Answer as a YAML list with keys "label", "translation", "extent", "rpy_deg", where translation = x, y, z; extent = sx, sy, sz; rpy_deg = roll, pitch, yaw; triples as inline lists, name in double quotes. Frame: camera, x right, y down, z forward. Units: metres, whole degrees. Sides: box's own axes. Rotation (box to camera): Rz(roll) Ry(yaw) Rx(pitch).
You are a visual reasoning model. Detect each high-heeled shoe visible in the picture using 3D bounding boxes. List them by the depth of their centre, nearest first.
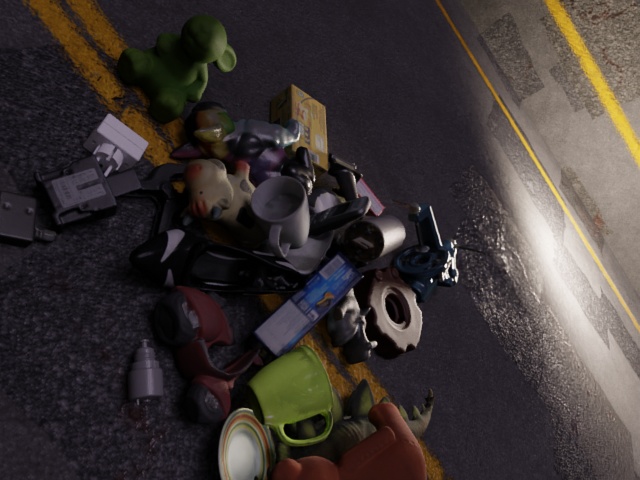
- label: "high-heeled shoe"
  translation: [-0.128, 0.046, 0.734]
  extent: [0.248, 0.145, 0.086]
  rpy_deg: [-2, 111, -64]

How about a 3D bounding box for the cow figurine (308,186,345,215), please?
- label: "cow figurine"
  translation: [0.013, -0.068, 1.037]
  extent: [0.098, 0.068, 0.167]
  rpy_deg: [52, 36, 3]

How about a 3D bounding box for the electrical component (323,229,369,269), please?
- label: "electrical component"
  translation: [0.045, 0.030, 1.028]
  extent: [0.102, 0.045, 0.078]
  rpy_deg: [39, 41, -27]

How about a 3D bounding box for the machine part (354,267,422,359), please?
- label: "machine part"
  translation: [0.133, 0.140, 1.053]
  extent: [0.179, 0.056, 0.179]
  rpy_deg: [26, 52, -38]

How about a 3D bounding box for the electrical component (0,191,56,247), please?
- label: "electrical component"
  translation: [-0.354, -0.027, 0.622]
  extent: [0.094, 0.021, 0.063]
  rpy_deg: [17, 55, -42]

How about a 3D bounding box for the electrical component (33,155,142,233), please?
- label: "electrical component"
  translation: [-0.283, -0.062, 0.672]
  extent: [0.119, 0.048, 0.075]
  rpy_deg: [-20, 85, -26]

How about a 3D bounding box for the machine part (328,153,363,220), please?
- label: "machine part"
  translation: [0.055, -0.104, 1.024]
  extent: [0.084, 0.039, 0.139]
  rpy_deg: [22, 41, -43]

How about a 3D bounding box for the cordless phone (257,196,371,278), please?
- label: "cordless phone"
  translation: [-0.002, -0.003, 0.880]
  extent: [0.088, 0.184, 0.146]
  rpy_deg: [54, 38, -18]

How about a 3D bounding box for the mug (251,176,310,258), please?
- label: "mug"
  translation: [-0.051, -0.022, 0.802]
  extent: [0.107, 0.081, 0.109]
  rpy_deg: [69, 19, -57]

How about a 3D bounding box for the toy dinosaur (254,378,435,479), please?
- label: "toy dinosaur"
  translation: [0.058, 0.318, 0.820]
  extent: [0.471, 0.105, 0.198]
  rpy_deg: [9, 60, -47]

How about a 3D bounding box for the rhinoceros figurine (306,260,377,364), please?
- label: "rhinoceros figurine"
  translation: [0.037, 0.124, 0.946]
  extent: [0.112, 0.073, 0.190]
  rpy_deg: [7, 62, -55]

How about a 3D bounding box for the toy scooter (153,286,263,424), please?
- label: "toy scooter"
  translation: [-0.140, 0.143, 0.723]
  extent: [0.135, 0.075, 0.184]
  rpy_deg: [-12, 81, -51]

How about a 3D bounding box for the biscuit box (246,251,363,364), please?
- label: "biscuit box"
  translation: [-0.021, 0.104, 0.831]
  extent: [0.059, 0.062, 0.203]
  rpy_deg: [45, 59, 7]

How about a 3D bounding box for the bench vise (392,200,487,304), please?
- label: "bench vise"
  translation: [0.239, 0.015, 1.172]
  extent: [0.224, 0.129, 0.240]
  rpy_deg: [-36, 122, -31]

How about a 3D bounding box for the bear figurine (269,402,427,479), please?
- label: "bear figurine"
  translation: [0.028, 0.294, 0.675]
  extent: [0.196, 0.132, 0.120]
  rpy_deg: [-7, 98, -11]

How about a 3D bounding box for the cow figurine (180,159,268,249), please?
- label: "cow figurine"
  translation: [-0.138, -0.052, 0.807]
  extent: [0.194, 0.086, 0.127]
  rpy_deg: [51, 36, -51]

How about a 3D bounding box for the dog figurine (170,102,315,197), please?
- label: "dog figurine"
  translation: [-0.128, -0.134, 0.885]
  extent: [0.219, 0.108, 0.191]
  rpy_deg: [-8, 77, -46]

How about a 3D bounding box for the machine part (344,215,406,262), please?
- label: "machine part"
  translation: [0.107, -0.006, 1.024]
  extent: [0.079, 0.079, 0.243]
  rpy_deg: [65, 24, 4]

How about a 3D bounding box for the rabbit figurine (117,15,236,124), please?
- label: "rabbit figurine"
  translation: [-0.196, -0.279, 0.835]
  extent: [0.121, 0.170, 0.159]
  rpy_deg: [57, 38, -8]

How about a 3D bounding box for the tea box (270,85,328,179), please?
- label: "tea box"
  translation: [-0.042, -0.206, 1.052]
  extent: [0.098, 0.068, 0.170]
  rpy_deg: [27, 49, -38]
